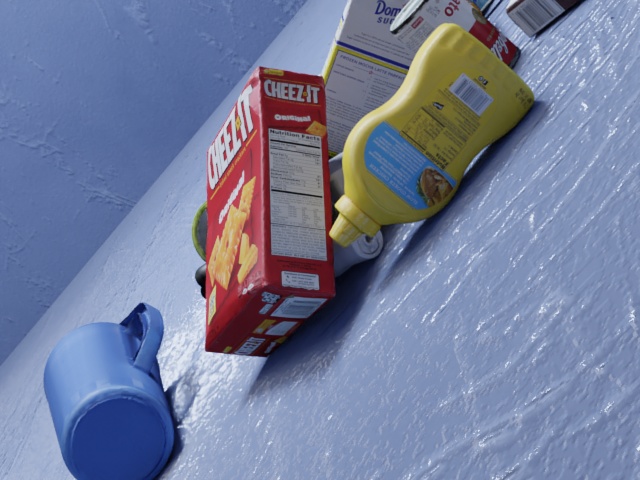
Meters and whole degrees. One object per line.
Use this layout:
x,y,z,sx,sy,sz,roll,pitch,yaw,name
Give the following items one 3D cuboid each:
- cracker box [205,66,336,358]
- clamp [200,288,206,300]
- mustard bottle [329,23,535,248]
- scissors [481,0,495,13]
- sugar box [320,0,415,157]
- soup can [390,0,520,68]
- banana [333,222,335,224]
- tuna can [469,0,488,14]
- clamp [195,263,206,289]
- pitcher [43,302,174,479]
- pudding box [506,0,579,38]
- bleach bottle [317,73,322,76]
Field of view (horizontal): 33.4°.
-0.052,-0.021,0.956,0.164,0.072,0.213,133,139,-57,cracker box
-0.075,0.009,1.256,0.120,0.039,0.171,-12,35,55,clamp
0.075,-0.072,0.852,0.192,0.096,0.058,-50,14,6,mustard bottle
0.230,-0.305,1.135,0.201,0.016,0.096,-53,13,-8,scissors
0.049,-0.166,1.077,0.048,0.093,0.176,-94,25,-71,sugar box
0.123,-0.183,0.978,0.068,0.102,0.068,-48,12,14,soup can
-0.018,0.016,1.054,0.069,0.037,0.198,-56,14,-21,banana
0.153,-0.253,1.211,0.086,0.033,0.086,-48,14,15,tuna can
-0.028,-0.020,1.089,0.210,0.036,0.164,-27,10,32,clamp
-0.216,0.165,1.120,0.145,0.149,0.243,-15,11,-13,pitcher
0.223,-0.244,0.947,0.114,0.039,0.090,-33,21,47,pudding box
-0.005,-0.149,1.176,0.250,0.068,0.103,-29,6,-21,bleach bottle
